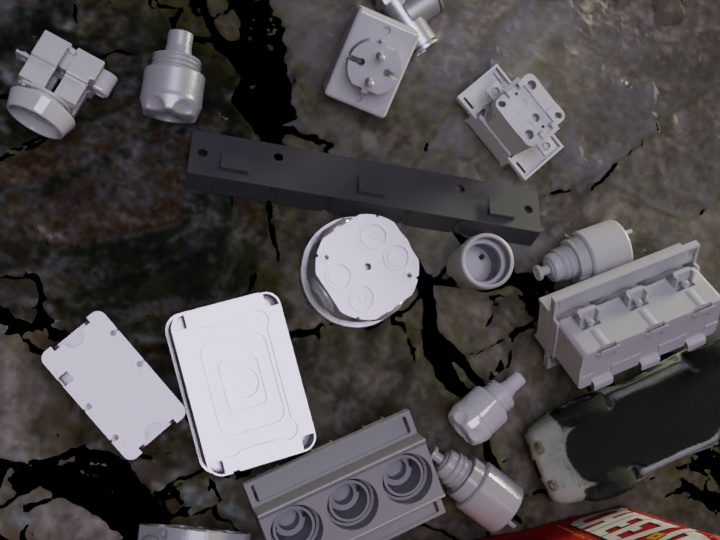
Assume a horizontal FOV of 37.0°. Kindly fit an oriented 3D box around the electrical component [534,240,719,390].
[{"bbox_3d":[0.198,0.035,0.789,0.121,0.078,0.063,-20,50,-14],"label":"electrical component"}]

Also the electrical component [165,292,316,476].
[{"bbox_3d":[-0.082,0.077,0.734,0.078,0.057,0.113,-15,88,-14],"label":"electrical component"}]

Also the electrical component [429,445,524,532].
[{"bbox_3d":[0.081,0.154,0.772,0.078,0.040,0.040,38,78,-7],"label":"electrical component"}]

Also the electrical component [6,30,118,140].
[{"bbox_3d":[-0.208,-0.123,0.731,0.066,0.048,0.055,28,72,-9],"label":"electrical component"}]

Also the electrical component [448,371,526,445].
[{"bbox_3d":[0.096,0.097,0.784,0.061,0.035,0.035,-40,94,-15],"label":"electrical component"}]

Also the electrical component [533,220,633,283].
[{"bbox_3d":[0.167,-0.010,0.807,0.078,0.040,0.040,-19,89,-14],"label":"electrical component"}]

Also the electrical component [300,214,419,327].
[{"bbox_3d":[0.000,0.000,0.763,0.080,0.051,0.080,1,84,-13],"label":"electrical component"}]

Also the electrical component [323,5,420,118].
[{"bbox_3d":[0.009,-0.145,0.756,0.047,0.076,0.065,21,105,-10],"label":"electrical component"}]

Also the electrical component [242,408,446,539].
[{"bbox_3d":[-0.013,0.152,0.736,0.121,0.063,0.078,-22,101,-14],"label":"electrical component"}]

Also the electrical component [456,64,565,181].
[{"bbox_3d":[0.115,-0.112,0.793,0.042,0.064,0.081,-42,94,-14],"label":"electrical component"}]

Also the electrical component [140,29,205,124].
[{"bbox_3d":[-0.129,-0.136,0.751,0.043,0.043,0.062,8,82,-12],"label":"electrical component"}]

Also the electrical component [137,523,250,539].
[{"bbox_3d":[-0.111,0.195,0.706,0.080,0.080,0.051,8,78,-12],"label":"electrical component"}]

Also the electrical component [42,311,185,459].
[{"bbox_3d":[-0.164,0.076,0.717,0.050,0.056,0.089,-41,94,-13],"label":"electrical component"}]

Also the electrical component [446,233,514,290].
[{"bbox_3d":[0.086,-0.004,0.785,0.040,0.046,0.040,1,84,-13],"label":"electrical component"}]
